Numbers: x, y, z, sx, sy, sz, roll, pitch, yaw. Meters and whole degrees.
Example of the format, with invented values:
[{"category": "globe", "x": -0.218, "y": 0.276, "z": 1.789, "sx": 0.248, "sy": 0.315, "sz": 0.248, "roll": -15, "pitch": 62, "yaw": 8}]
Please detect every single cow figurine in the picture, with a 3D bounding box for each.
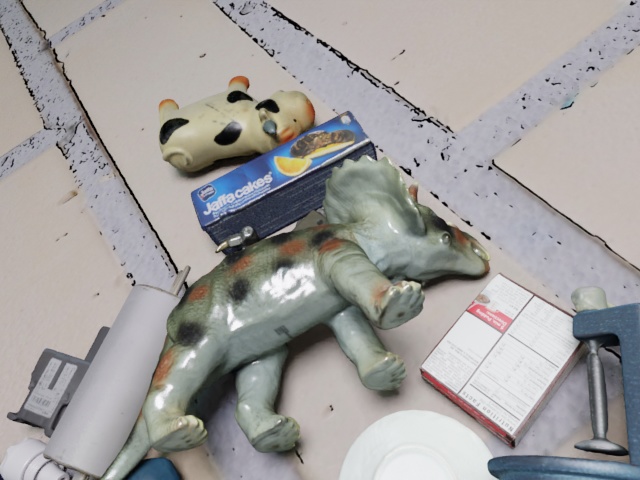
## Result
[{"category": "cow figurine", "x": -0.101, "y": -0.134, "z": 0.648, "sx": 0.195, "sy": 0.085, "sz": 0.127, "roll": -14, "pitch": 49, "yaw": 8}]

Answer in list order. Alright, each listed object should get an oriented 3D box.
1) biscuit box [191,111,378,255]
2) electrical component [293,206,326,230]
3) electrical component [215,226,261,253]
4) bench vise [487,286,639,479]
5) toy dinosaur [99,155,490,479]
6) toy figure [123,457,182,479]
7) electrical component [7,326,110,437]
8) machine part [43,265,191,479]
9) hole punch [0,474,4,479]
[{"category": "biscuit box", "x": -0.037, "y": -0.061, "z": 0.591, "sx": 0.203, "sy": 0.062, "sz": 0.059, "roll": -27, "pitch": 53, "yaw": 0}, {"category": "electrical component", "x": -0.001, "y": -0.002, "z": 0.564, "sx": 0.063, "sy": 0.021, "sz": 0.094, "roll": 35, "pitch": 75, "yaw": 33}, {"category": "electrical component", "x": -0.073, "y": 0.038, "z": 0.549, "sx": 0.078, "sy": 0.045, "sz": 0.102, "roll": 3, "pitch": 60, "yaw": 23}, {"category": "bench vise", "x": 0.192, "y": 0.134, "z": 0.317, "sx": 0.223, "sy": 0.129, "sz": 0.240, "roll": -33, "pitch": 40, "yaw": 52}, {"category": "toy dinosaur", "x": -0.042, "y": 0.059, "z": 0.458, "sx": 0.405, "sy": 0.131, "sz": 0.192, "roll": -25, "pitch": 41, "yaw": -1}, {"category": "toy figure", "x": -0.126, "y": 0.255, "z": 0.422, "sx": 0.064, "sy": 0.057, "sz": 0.155, "roll": -42, "pitch": 51, "yaw": 24}, {"category": "electrical component", "x": -0.247, "y": 0.139, "z": 0.545, "sx": 0.075, "sy": 0.047, "sz": 0.119, "roll": 13, "pitch": 65, "yaw": 25}, {"category": "machine part", "x": -0.181, "y": 0.132, "z": 0.508, "sx": 0.079, "sy": 0.079, "sz": 0.243, "roll": 9, "pitch": 63, "yaw": 24}, {"category": "hole punch", "x": -0.331, "y": 0.269, "z": 0.477, "sx": 0.142, "sy": 0.092, "sz": 0.116, "roll": -43, "pitch": 85, "yaw": -14}]
